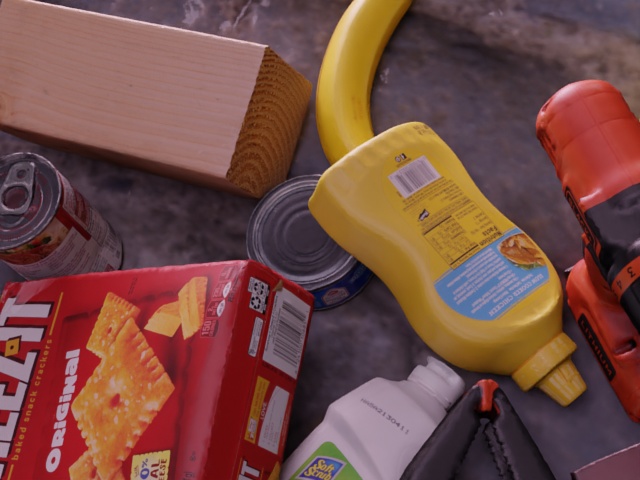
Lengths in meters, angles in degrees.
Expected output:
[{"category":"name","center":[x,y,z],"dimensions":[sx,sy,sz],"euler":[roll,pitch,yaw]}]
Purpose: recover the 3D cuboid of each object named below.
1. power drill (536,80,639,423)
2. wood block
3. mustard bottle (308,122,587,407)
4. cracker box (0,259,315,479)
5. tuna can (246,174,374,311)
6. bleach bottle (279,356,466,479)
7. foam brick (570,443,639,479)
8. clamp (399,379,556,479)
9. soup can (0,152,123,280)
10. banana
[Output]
[{"category":"power drill","center":[0.171,0.032,0.547],"dimensions":[0.057,0.187,0.184],"euler":[-21,61,4]},{"category":"wood block","center":[-0.123,-0.096,0.735],"dimensions":[0.206,0.090,0.091],"euler":[14,86,22]},{"category":"mustard bottle","center":[0.086,0.020,0.635],"dimensions":[0.096,0.058,0.192],"euler":[-30,72,-35]},{"category":"cracker box","center":[-0.119,0.102,0.626],"dimensions":[0.214,0.072,0.164],"euler":[-6,62,36]},{"category":"tuna can","center":[-0.005,0.001,0.698],"dimensions":[0.086,0.033,0.086],"euler":[-6,65,13]},{"category":"bleach bottle","center":[0.004,0.176,0.600],"dimensions":[0.103,0.068,0.250],"euler":[34,76,23]},{"category":"foam brick","center":[0.173,0.153,0.566],"dimensions":[0.051,0.053,0.078],"euler":[-24,61,4]},{"category":"clamp","center":[0.092,0.181,0.560],"dimensions":[0.164,0.036,0.210],"euler":[13,71,-2]},{"category":"soup can","center":[-0.181,-0.005,0.711],"dimensions":[0.068,0.102,0.068],"euler":[-6,64,13]},{"category":"banana","center":[0.033,-0.113,0.741],"dimensions":[0.069,0.037,0.198],"euler":[5,68,-1]}]
